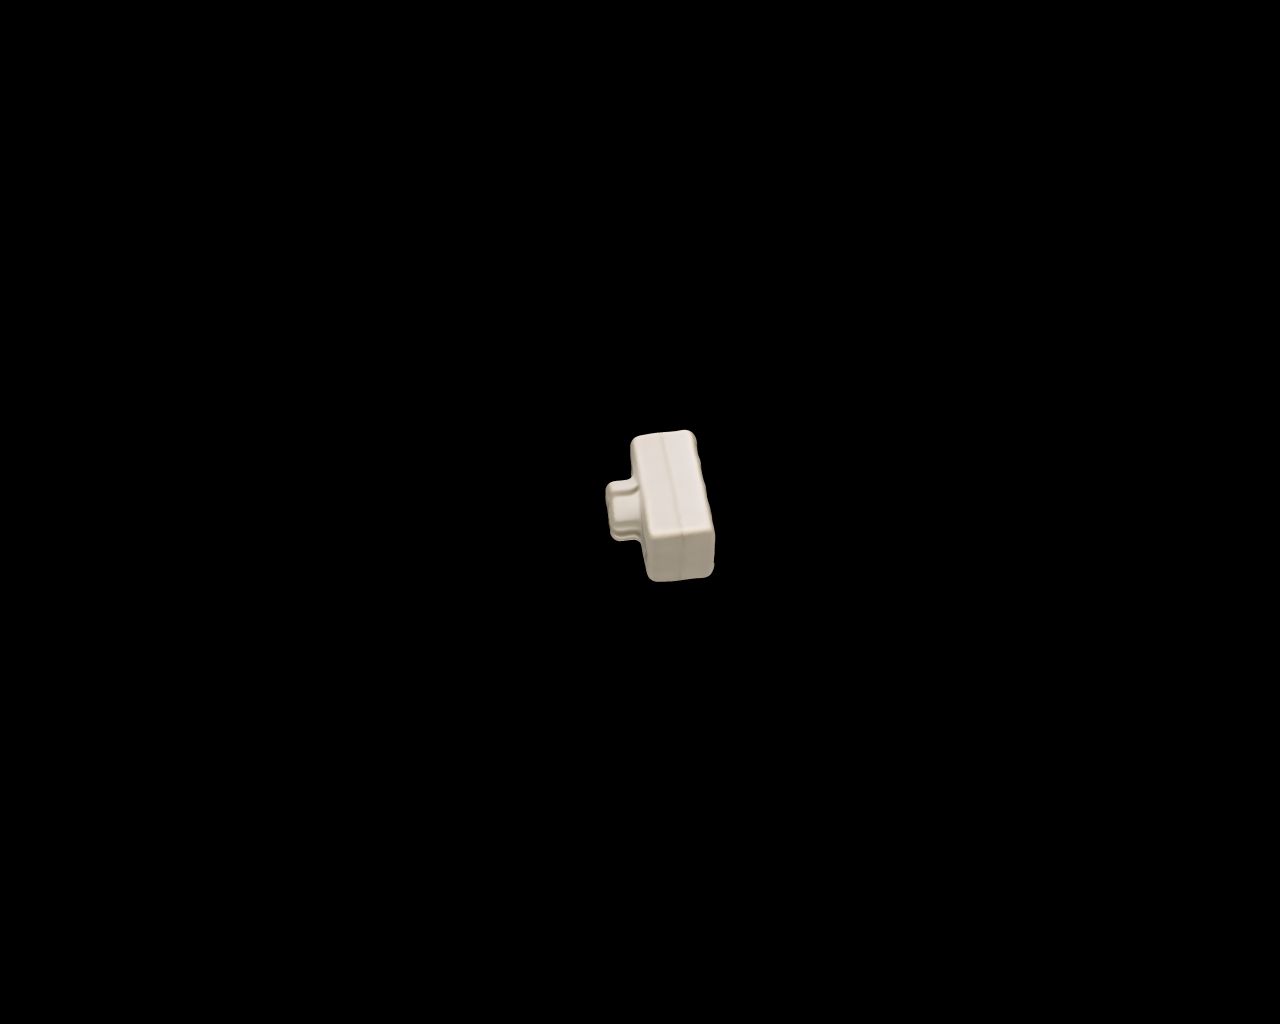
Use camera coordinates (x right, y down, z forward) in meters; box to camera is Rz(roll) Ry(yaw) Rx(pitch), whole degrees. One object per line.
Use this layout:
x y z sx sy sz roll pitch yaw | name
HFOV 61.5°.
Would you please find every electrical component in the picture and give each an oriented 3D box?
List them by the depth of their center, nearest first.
0.001 -0.003 0.650 0.076 0.083 0.047 -5 -39 -4 | electrical component
